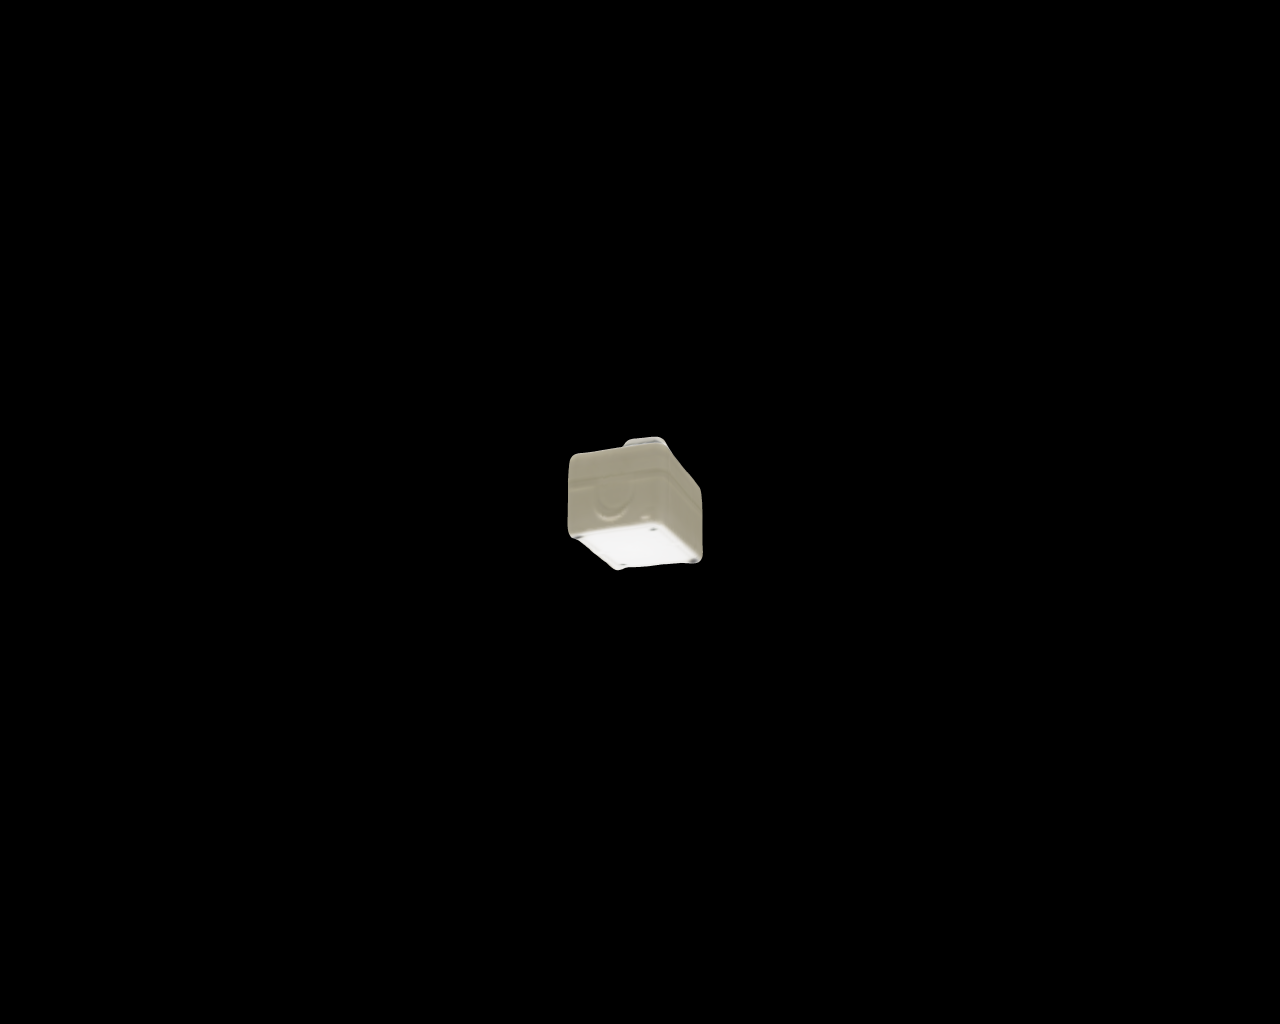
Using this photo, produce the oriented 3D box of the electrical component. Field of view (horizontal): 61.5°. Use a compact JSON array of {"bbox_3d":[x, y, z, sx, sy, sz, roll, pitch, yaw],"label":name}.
[{"bbox_3d":[0.001,-0.003,0.650,0.062,0.061,0.096,-7,-21,18],"label":"electrical component"}]
